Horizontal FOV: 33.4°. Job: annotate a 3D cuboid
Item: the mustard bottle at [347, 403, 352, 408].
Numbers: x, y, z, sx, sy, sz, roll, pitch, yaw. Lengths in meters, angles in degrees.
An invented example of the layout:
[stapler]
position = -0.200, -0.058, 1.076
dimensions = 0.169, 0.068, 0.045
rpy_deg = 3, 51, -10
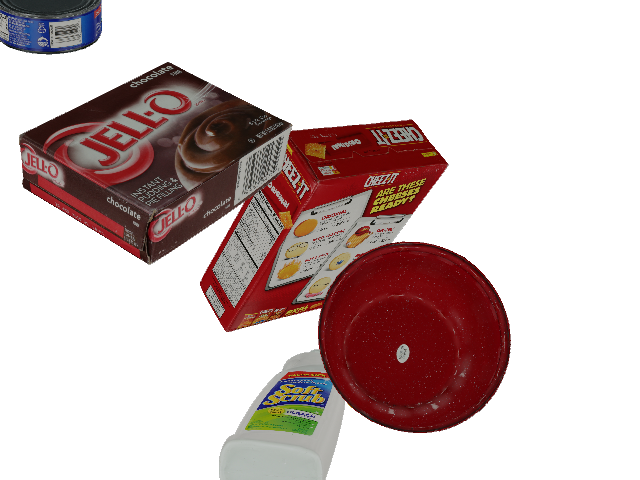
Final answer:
[mustard bottle]
position = 0.074, 0.110, 1.290
dimensions = 0.096, 0.192, 0.058
rpy_deg = -3, 20, 2

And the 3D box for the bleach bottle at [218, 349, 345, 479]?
[bleach bottle]
position = -0.028, 0.176, 1.098
dimensions = 0.102, 0.068, 0.250
rpy_deg = 5, 19, 6

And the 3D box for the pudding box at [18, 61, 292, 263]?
[pudding box]
position = -0.084, -0.044, 0.555
dimensions = 0.090, 0.039, 0.113
rpy_deg = 29, 41, 22

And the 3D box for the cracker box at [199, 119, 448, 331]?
[cracker box]
position = -0.002, -0.015, 1.016
dimensions = 0.163, 0.072, 0.214
rpy_deg = -11, -34, -40

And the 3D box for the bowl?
[bowl]
position = 0.069, 0.084, 0.858
dimensions = 0.162, 0.162, 0.055
rpy_deg = 0, 7, 15

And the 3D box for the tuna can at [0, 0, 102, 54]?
[tuna can]
position = -0.215, -0.179, 0.841
dimensions = 0.086, 0.034, 0.086
rpy_deg = 4, 35, -3
